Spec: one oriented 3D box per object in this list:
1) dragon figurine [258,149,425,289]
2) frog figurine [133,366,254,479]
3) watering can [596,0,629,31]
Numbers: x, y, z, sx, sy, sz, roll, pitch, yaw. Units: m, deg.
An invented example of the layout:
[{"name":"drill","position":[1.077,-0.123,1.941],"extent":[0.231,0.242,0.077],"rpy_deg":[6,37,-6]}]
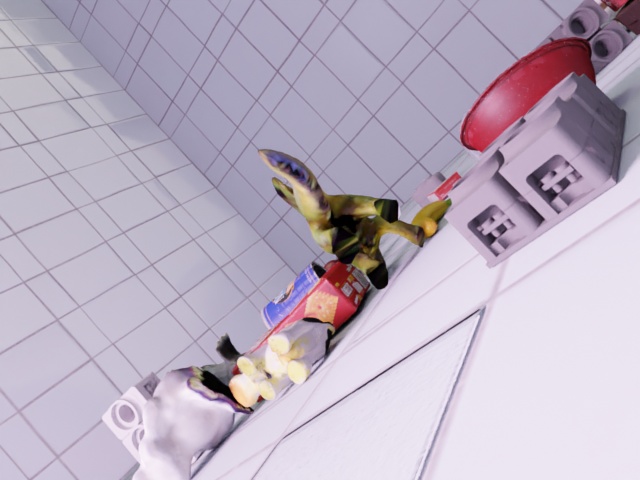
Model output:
[{"name":"dragon figurine","position":[0.002,-0.040,0.786],"extent":[0.244,0.404,0.123],"rpy_deg":[22,76,51]},{"name":"frog figurine","position":[-0.192,0.263,0.711],"extent":[0.160,0.124,0.135],"rpy_deg":[-52,-35,-6]},{"name":"watering can","position":[0.644,-0.509,1.071],"extent":[0.345,0.104,0.226],"rpy_deg":[-44,-3,14]}]
